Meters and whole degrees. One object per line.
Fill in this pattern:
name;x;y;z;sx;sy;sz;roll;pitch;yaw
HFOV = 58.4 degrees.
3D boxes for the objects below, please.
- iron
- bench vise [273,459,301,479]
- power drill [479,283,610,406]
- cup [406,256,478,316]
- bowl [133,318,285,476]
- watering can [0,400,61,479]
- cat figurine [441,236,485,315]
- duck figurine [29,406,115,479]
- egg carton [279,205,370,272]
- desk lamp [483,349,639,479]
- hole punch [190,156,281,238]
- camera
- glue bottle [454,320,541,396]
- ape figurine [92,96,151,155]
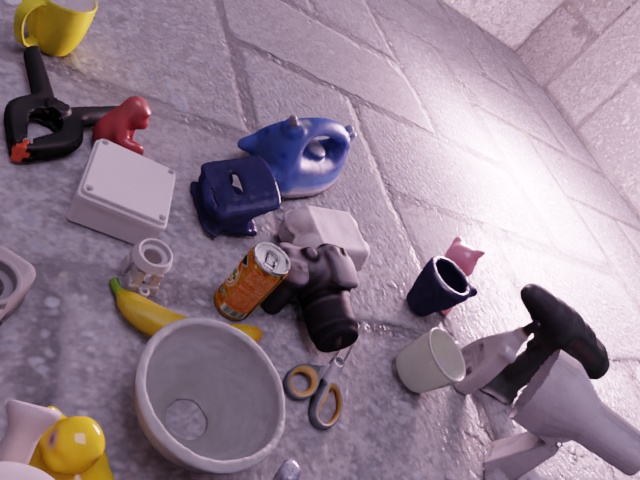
iron;-0.010;-0.162;0.999;0.259;0.141;0.118;-12;62;-51
bench vise;-0.037;0.262;0.454;0.207;0.219;0.121;39;34;-7
power drill;0.351;0.182;0.946;0.230;0.208;0.075;30;36;-19
cup;0.206;0.092;0.993;0.118;0.094;0.091;22;40;-29
bowl;-0.123;0.169;0.593;0.168;0.074;0.167;27;38;-23
watering can;-0.215;0.190;0.371;0.101;0.193;0.172;5;50;-42
cat figurine;0.253;0.057;1.057;0.067;0.117;0.128;35;35;-12
duck figurine;-0.208;0.184;0.481;0.104;0.086;0.078;45;34;1
egg carton;0.008;0.003;0.907;0.151;0.069;0.107;5;50;-43
desk lamp;0.336;0.287;0.815;0.203;0.213;0.118;49;35;8
hole punch;-0.122;-0.067;0.828;0.101;0.091;0.108;6;50;-42
camera;-0.001;0.077;0.792;0.144;0.100;0.136;13;45;-37
glue bottle;0.281;0.177;0.911;0.037;0.173;0.078;32;36;-17
ape figurine;-0.261;-0.155;0.779;0.076;0.092;0.077;25;38;-25
